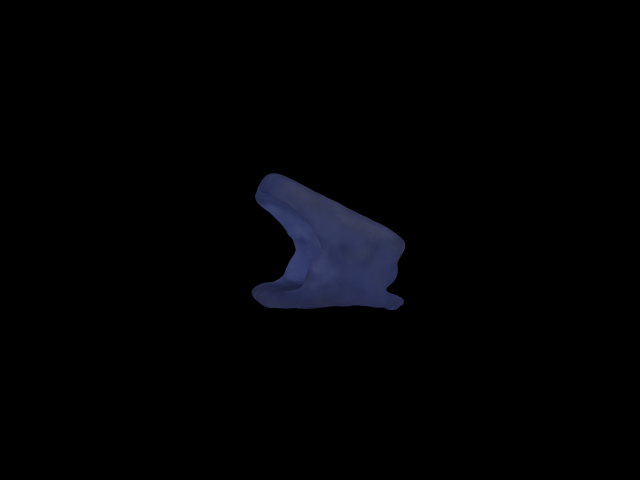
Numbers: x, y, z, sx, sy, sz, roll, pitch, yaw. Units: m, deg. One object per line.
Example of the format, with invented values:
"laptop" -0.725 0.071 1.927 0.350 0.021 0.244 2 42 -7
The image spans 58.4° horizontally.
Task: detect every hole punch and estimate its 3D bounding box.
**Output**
"hole punch" 0.004 0.001 0.400 0.101 0.091 0.108 0 0 -13
